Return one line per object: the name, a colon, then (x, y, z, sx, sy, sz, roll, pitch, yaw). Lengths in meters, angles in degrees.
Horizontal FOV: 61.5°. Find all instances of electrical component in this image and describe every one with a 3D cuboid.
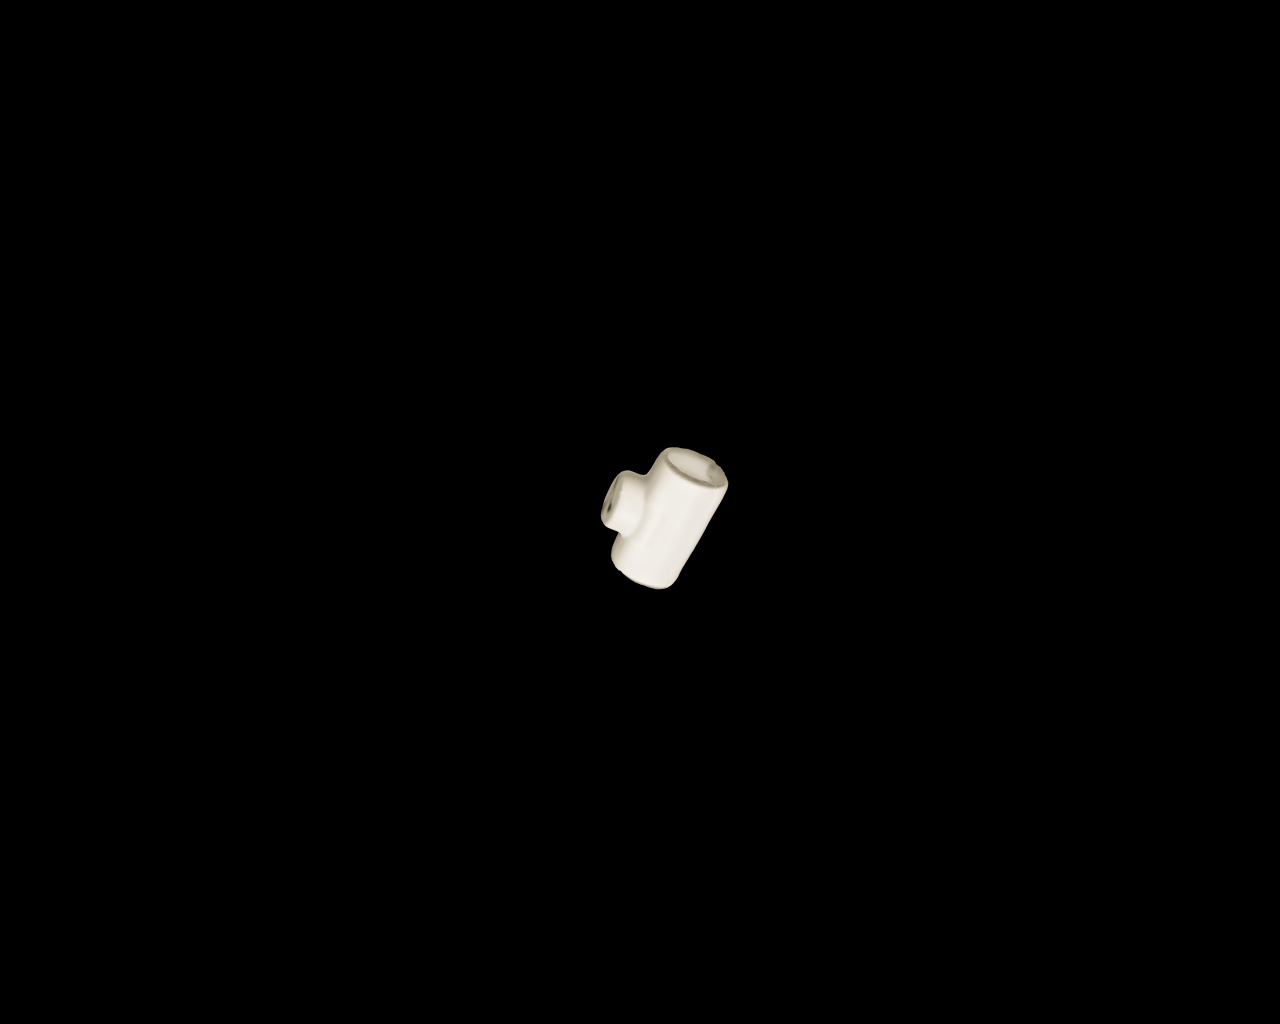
electrical component: (0.001, -0.003, 0.650, 0.079, 0.077, 0.043, 21, 28, -12)
